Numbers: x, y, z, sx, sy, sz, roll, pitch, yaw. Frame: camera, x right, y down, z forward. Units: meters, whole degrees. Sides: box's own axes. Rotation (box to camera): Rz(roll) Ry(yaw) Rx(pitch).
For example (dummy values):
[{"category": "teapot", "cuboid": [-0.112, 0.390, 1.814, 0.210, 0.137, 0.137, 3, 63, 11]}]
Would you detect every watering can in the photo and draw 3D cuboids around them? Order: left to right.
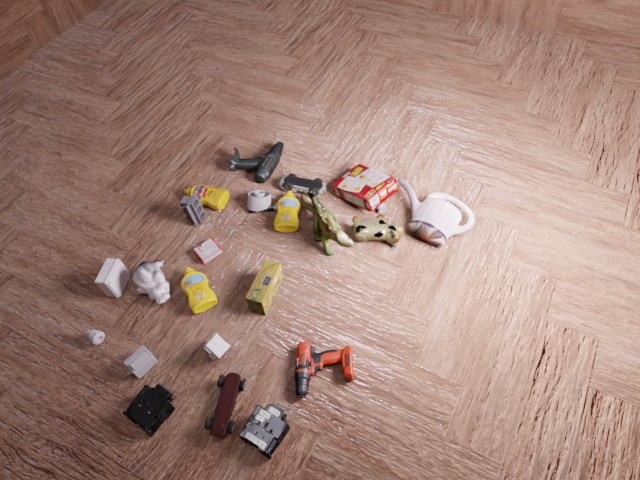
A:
[{"category": "watering can", "cuboid": [0.409, -0.105, 1.965, 0.350, 0.101, 0.228, 27, 61, 22]}]

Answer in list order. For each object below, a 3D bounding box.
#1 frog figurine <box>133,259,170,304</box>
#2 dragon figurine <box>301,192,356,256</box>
[{"category": "frog figurine", "cuboid": [-0.611, 0.160, 1.868, 0.136, 0.121, 0.163, -31, 58, 24]}, {"category": "dragon figurine", "cuboid": [0.006, -0.097, 1.926, 0.123, 0.237, 0.417, -32, 58, -11]}]
